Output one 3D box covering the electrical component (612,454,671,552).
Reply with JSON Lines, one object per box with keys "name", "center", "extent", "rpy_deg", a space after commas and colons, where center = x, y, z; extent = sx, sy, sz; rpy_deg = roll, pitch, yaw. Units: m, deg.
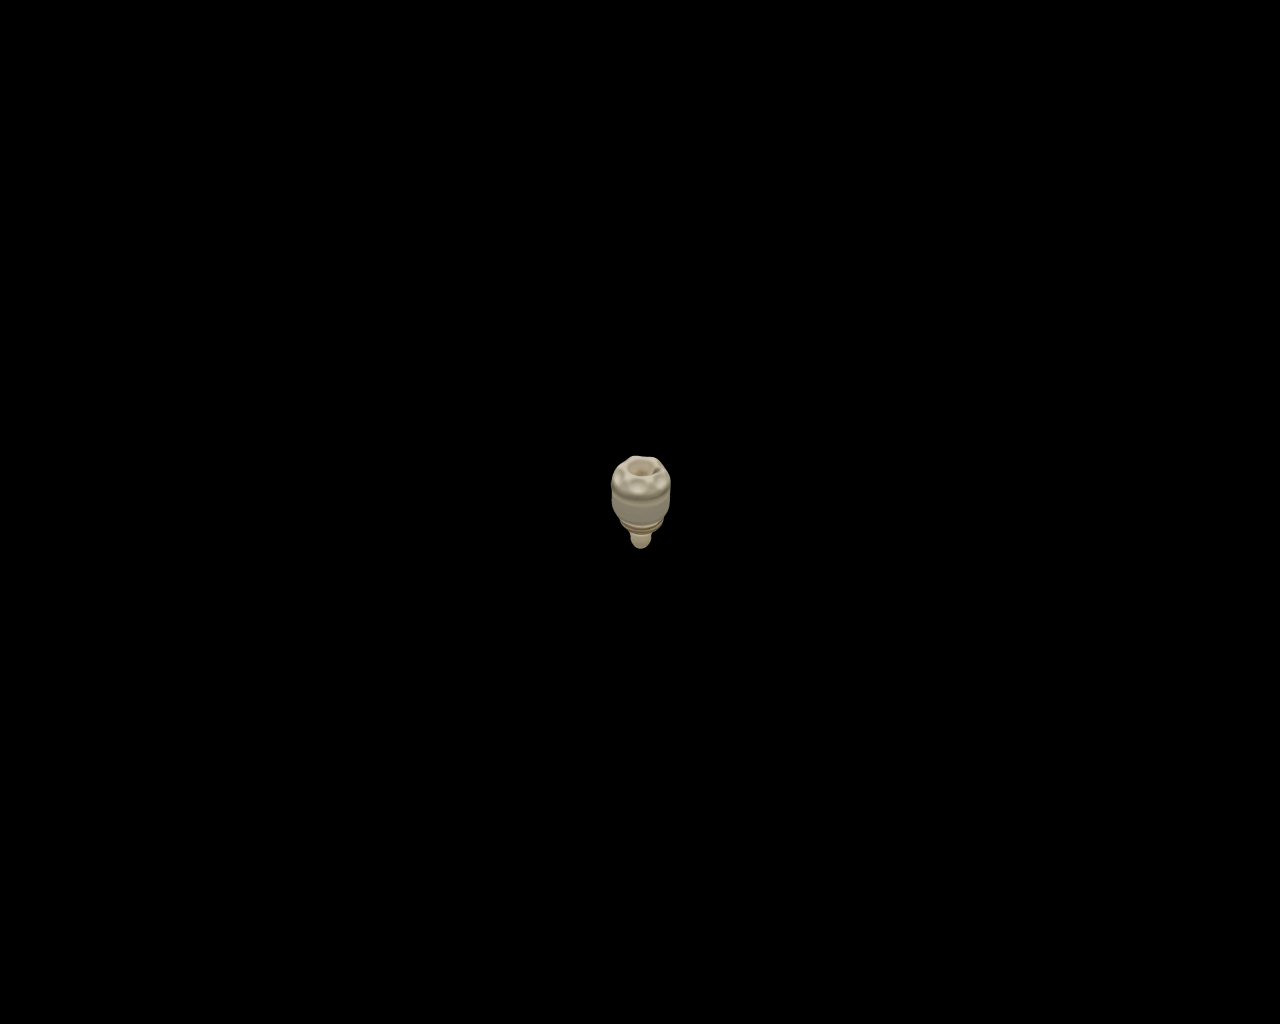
{"name": "electrical component", "center": [0.001, -0.003, 0.650], "extent": [0.035, 0.061, 0.035], "rpy_deg": [0, 37, 0]}
